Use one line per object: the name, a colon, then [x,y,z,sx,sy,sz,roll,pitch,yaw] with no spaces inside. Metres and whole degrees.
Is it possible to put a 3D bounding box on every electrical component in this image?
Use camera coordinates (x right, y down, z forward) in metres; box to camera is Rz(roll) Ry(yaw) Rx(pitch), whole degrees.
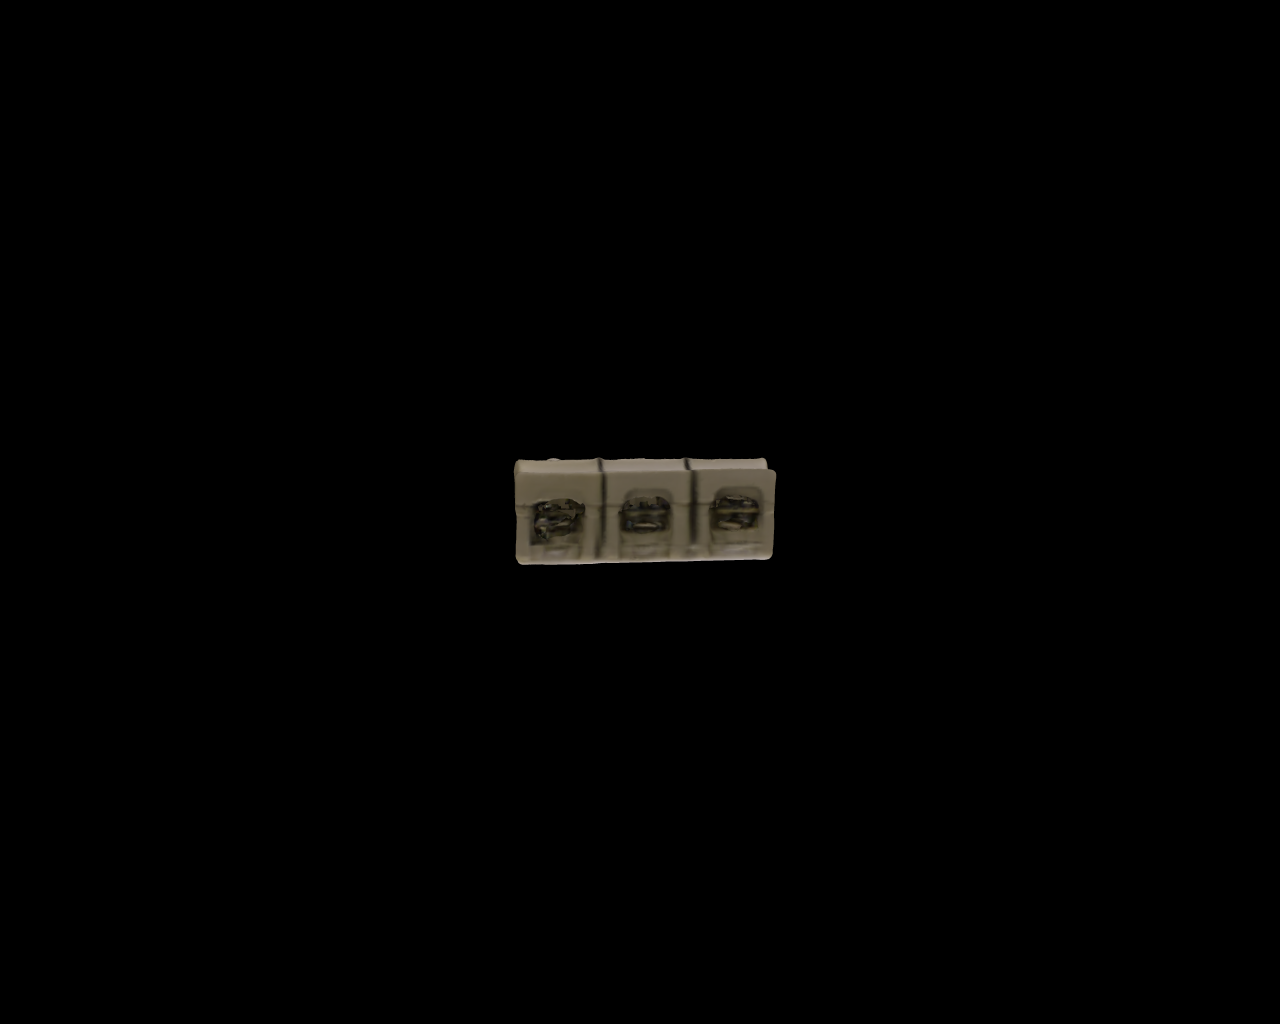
electrical component: [0.001,-0.003,0.650,0.150,0.061,0.089,0,0,-4]
